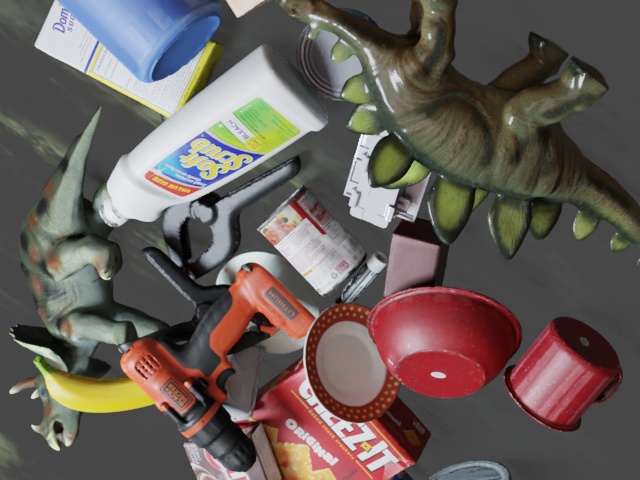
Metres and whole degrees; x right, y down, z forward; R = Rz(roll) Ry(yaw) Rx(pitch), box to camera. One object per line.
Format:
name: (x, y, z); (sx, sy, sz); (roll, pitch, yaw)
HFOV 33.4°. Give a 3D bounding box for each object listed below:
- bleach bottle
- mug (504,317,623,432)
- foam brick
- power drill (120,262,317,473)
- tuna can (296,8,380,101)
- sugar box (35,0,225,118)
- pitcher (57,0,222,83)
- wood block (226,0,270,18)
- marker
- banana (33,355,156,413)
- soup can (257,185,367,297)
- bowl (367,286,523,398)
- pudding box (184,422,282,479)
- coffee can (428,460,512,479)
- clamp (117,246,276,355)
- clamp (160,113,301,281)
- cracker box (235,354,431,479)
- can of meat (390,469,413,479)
bleach bottle: (-0.119, -0.088, 1.084); (0.251, 0.068, 0.102); (-35, 131, 19)
mug: (0.256, 0.135, 1.077); (0.117, 0.093, 0.082); (19, 120, -23)
foam brick: (0.101, 0.023, 1.100); (0.051, 0.053, 0.078); (14, 118, 16)
power drill: (-0.089, 0.131, 1.141); (0.187, 0.057, 0.184); (-45, 101, -9)
tuna can: (0.022, -0.182, 1.044); (0.086, 0.033, 0.086); (10, 118, 18)
sugar box: (-0.197, -0.201, 1.106); (0.176, 0.048, 0.093); (30, 100, 10)
pitcher: (-0.204, -0.276, 1.014); (0.145, 0.149, 0.243); (-43, 86, -1)
wood block: (-0.083, -0.324, 0.986); (0.091, 0.090, 0.206); (-27, 101, 31)
marker: (0.034, 0.058, 1.165); (0.020, 0.020, 0.121); (39, 123, 1)
banana: (-0.216, 0.159, 1.186); (0.197, 0.037, 0.070); (-2, 124, -14)
soup can: (-0.007, 0.001, 1.126); (0.102, 0.068, 0.069); (46, 122, -5)
bowl: (0.125, 0.115, 1.094); (0.162, 0.055, 0.162); (7, 142, 5)
pudding box: (-0.094, 0.268, 1.222); (0.090, 0.039, 0.113); (-12, 107, 26)
coffee can: (0.178, 0.331, 1.182); (0.103, 0.102, 0.140); (-10, 105, 26)
clamp: (-0.133, 0.072, 1.180); (0.171, 0.039, 0.120); (5, 92, -13)
clamp: (-0.130, -0.046, 1.172); (0.164, 0.036, 0.210); (32, 120, 6)
cracker box: (-0.007, 0.230, 1.234); (0.164, 0.072, 0.214); (48, 122, -5)
can of meat: (0.081, 0.318, 1.251); (0.084, 0.057, 0.102); (48, 123, -3)
